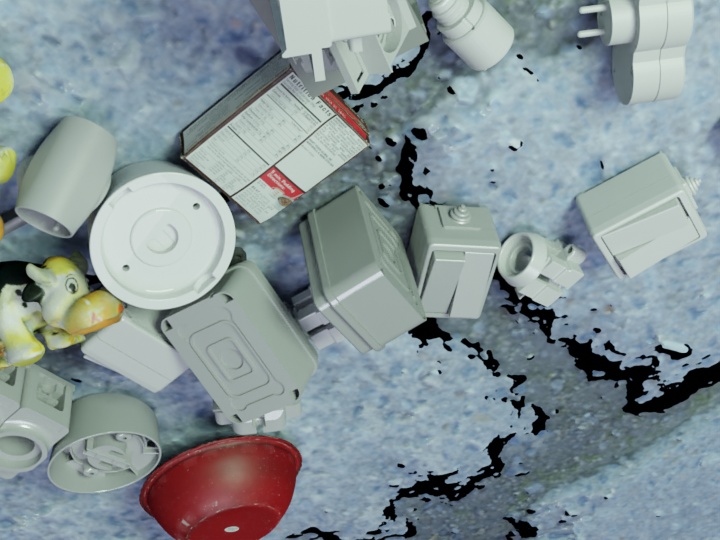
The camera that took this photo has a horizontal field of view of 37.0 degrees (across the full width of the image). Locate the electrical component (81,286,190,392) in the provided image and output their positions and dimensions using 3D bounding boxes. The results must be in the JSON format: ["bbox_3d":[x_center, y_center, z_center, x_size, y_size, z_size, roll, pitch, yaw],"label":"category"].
[{"bbox_3d":[-0.180,0.056,0.896,0.061,0.061,0.096,-37,127,23],"label":"electrical component"}]

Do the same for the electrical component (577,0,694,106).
[{"bbox_3d":[0.189,-0.177,0.753,0.074,0.052,0.138,-8,132,-2],"label":"electrical component"}]

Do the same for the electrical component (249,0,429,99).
[{"bbox_3d":[-0.030,-0.200,0.692,0.089,0.061,0.150,-25,130,13],"label":"electrical component"}]

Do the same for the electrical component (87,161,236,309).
[{"bbox_3d":[-0.155,-0.031,0.817,0.108,0.060,0.108,-9,115,-19],"label":"electrical component"}]

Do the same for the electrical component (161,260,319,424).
[{"bbox_3d":[-0.095,0.058,0.872,0.078,0.057,0.113,-25,109,26],"label":"electrical component"}]

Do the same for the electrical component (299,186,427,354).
[{"bbox_3d":[0.000,0.000,0.841,0.057,0.113,0.078,-31,129,14],"label":"electrical component"}]

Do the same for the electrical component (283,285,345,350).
[{"bbox_3d":[-0.040,0.041,0.917,0.055,0.048,0.066,-28,130,6],"label":"electrical component"}]

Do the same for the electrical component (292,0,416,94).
[{"bbox_3d":[-0.007,-0.147,0.650,0.064,0.081,0.042,0,137,31],"label":"electrical component"}]

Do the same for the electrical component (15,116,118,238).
[{"bbox_3d":[-0.221,-0.066,0.778,0.079,0.077,0.044,1,152,43],"label":"electrical component"}]

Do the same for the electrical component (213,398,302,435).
[{"bbox_3d":[-0.093,0.107,0.958,0.078,0.058,0.057,-6,135,-4],"label":"electrical component"}]

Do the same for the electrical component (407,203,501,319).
[{"bbox_3d":[0.075,-0.009,0.879,0.062,0.061,0.096,3,131,-11],"label":"electrical component"}]

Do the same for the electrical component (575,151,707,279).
[{"bbox_3d":[0.235,-0.044,0.873,0.096,0.061,0.061,-29,129,16],"label":"electrical component"}]

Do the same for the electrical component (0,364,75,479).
[{"bbox_3d":[-0.334,0.112,0.921,0.089,0.061,0.150,-38,126,23],"label":"electrical component"}]

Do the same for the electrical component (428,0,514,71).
[{"bbox_3d":[0.073,-0.173,0.747,0.040,0.040,0.078,-38,126,23],"label":"electrical component"}]

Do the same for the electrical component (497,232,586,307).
[{"bbox_3d":[0.149,-0.003,0.907,0.055,0.048,0.066,23,124,-35],"label":"electrical component"}]

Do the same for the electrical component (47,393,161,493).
[{"bbox_3d":[-0.231,0.160,0.979,0.099,0.064,0.099,-5,132,-5],"label":"electrical component"}]

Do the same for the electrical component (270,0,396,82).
[{"bbox_3d":[-0.021,-0.171,0.593,0.063,0.121,0.078,-10,132,-4],"label":"electrical component"}]
